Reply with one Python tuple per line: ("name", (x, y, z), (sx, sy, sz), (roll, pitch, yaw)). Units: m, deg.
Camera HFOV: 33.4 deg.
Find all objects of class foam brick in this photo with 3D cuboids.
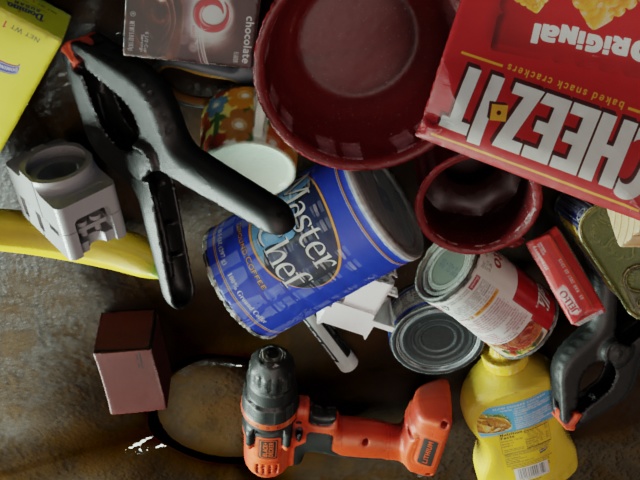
("foam brick", (-0.164, 0.108, 0.942), (0.053, 0.051, 0.078), (-4, 128, 1))

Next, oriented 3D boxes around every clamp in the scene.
("clamp", (0.261, 0.089, 0.921), (0.120, 0.039, 0.171), (17, 108, -11))
("clamp", (-0.109, -0.060, 0.757), (0.165, 0.036, 0.210), (-24, 97, 47))

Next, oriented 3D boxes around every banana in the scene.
("banana", (-0.206, 0.000, 0.850), (0.197, 0.070, 0.037), (11, 92, -7))

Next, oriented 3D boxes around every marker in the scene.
("marker", (-0.002, 0.072, 0.937), (0.020, 0.020, 0.121), (-24, 124, 17))

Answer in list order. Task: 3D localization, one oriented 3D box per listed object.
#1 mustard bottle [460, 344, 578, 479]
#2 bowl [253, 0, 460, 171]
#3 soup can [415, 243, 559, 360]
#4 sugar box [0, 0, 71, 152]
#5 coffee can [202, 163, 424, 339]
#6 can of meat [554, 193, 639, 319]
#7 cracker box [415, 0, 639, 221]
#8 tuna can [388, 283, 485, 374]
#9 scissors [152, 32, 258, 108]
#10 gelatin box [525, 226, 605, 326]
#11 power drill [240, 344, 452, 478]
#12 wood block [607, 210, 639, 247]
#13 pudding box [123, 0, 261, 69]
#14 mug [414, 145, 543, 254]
("mustard bottle", (0.179, 0.154, 0.978), (0.096, 0.058, 0.191), (-16, 127, 1))
("bowl", (0.031, -0.132, 0.747), (0.162, 0.055, 0.162), (-4, 120, -7))
("soup can", (0.134, 0.044, 0.864), (0.102, 0.068, 0.069), (35, 120, -29))
("sugar box", (-0.262, -0.109, 0.775), (0.093, 0.048, 0.176), (26, 122, -20))
("coffee can", (-0.005, 0.001, 0.829), (0.140, 0.103, 0.102), (-30, 123, 21))
("can of meat", (0.233, 0.002, 0.829), (0.057, 0.084, 0.102), (-35, 102, 5))
("cracker box", (0.172, -0.136, 0.655), (0.164, 0.072, 0.214), (23, 103, 21))
("tuna can", (0.102, 0.077, 0.933), (0.086, 0.033, 0.086), (0, 128, -1))
("scissors", (-0.024, -0.130, 0.782), (0.201, 0.016, 0.096), (2, 128, -3))
("gelatin box", (0.196, 0.031, 0.848), (0.030, 0.089, 0.073), (-30, 78, 12))
("power drill", (0.021, 0.158, 0.968), (0.187, 0.057, 0.184), (4, 141, -1))
("wood block", (0.311, -0.054, 0.759), (0.205, 0.090, 0.091), (0, 152, -18))
("pudding box", (-0.083, -0.177, 0.718), (0.090, 0.039, 0.113), (6, 116, -5))
("mug", (0.121, -0.042, 0.811), (0.093, 0.081, 0.117), (-33, 122, 22))
